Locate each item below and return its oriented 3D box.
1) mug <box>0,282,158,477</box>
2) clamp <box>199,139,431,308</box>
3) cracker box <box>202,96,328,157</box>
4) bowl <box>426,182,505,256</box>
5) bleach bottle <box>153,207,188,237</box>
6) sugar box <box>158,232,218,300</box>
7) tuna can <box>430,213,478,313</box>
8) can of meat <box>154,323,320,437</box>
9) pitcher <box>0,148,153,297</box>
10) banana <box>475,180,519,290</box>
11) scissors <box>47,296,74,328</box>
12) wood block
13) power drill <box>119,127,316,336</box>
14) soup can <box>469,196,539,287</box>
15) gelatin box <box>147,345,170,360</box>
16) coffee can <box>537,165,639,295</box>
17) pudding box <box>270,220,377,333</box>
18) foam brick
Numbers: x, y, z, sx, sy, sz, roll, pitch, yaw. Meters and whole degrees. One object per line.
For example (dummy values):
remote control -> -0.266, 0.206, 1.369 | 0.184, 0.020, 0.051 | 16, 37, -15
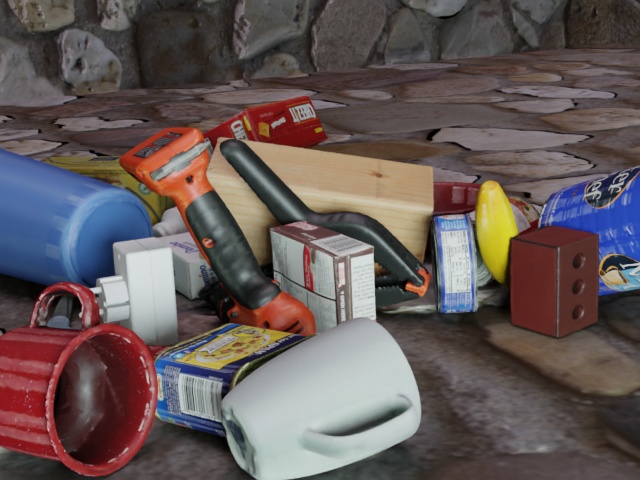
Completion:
mug -> -0.163, 0.085, 0.674 | 0.082, 0.117, 0.093 | 1, 2, 35
clamp -> -0.006, 0.001, 0.928 | 0.210, 0.165, 0.036 | 10, 29, 13
cracker box -> -0.122, -0.105, 1.345 | 0.214, 0.072, 0.164 | -23, 3, 30
bowl -> 0.117, -0.021, 1.142 | 0.162, 0.055, 0.162 | -3, 14, 1
bleach bottle -> -0.097, -0.033, 1.225 | 0.103, 0.068, 0.250 | 9, 21, 42
sugar box -> -0.069, 0.013, 1.069 | 0.176, 0.048, 0.093 | -14, 21, -26
tuna can -> 0.115, 0.020, 0.919 | 0.034, 0.086, 0.086 | -4, 14, 3
can of meat -> -0.053, 0.095, 0.723 | 0.084, 0.057, 0.101 | 6, 16, 38
pitcher -> -0.278, -0.015, 1.088 | 0.243, 0.145, 0.149 | 14, 34, 39
banana -> 0.168, 0.006, 0.931 | 0.037, 0.069, 0.197 | 2, -12, 27
scissors -> -0.206, 0.077, 0.907 | 0.096, 0.016, 0.201 | 1, 15, 7
wood block -> -0.003, -0.027, 1.000 | 0.206, 0.090, 0.090 | 8, 30, 1
power drill -> -0.083, 0.002, 0.843 | 0.057, 0.187, 0.185 | -36, 16, -15
soup can -> 0.163, 0.001, 1.022 | 0.069, 0.068, 0.102 | 7, 18, 35
gelatin box -> -0.156, 0.101, 0.772 | 0.073, 0.030, 0.089 | 2, 15, 21
coffee can -> 0.267, -0.010, 0.890 | 0.102, 0.103, 0.141 | -12, -3, -32
pudding box -> 0.001, 0.039, 0.861 | 0.039, 0.090, 0.114 | -12, 17, -26
foam brick -> 0.191, 0.033, 0.871 | 0.052, 0.078, 0.051 | -16, 20, -36
